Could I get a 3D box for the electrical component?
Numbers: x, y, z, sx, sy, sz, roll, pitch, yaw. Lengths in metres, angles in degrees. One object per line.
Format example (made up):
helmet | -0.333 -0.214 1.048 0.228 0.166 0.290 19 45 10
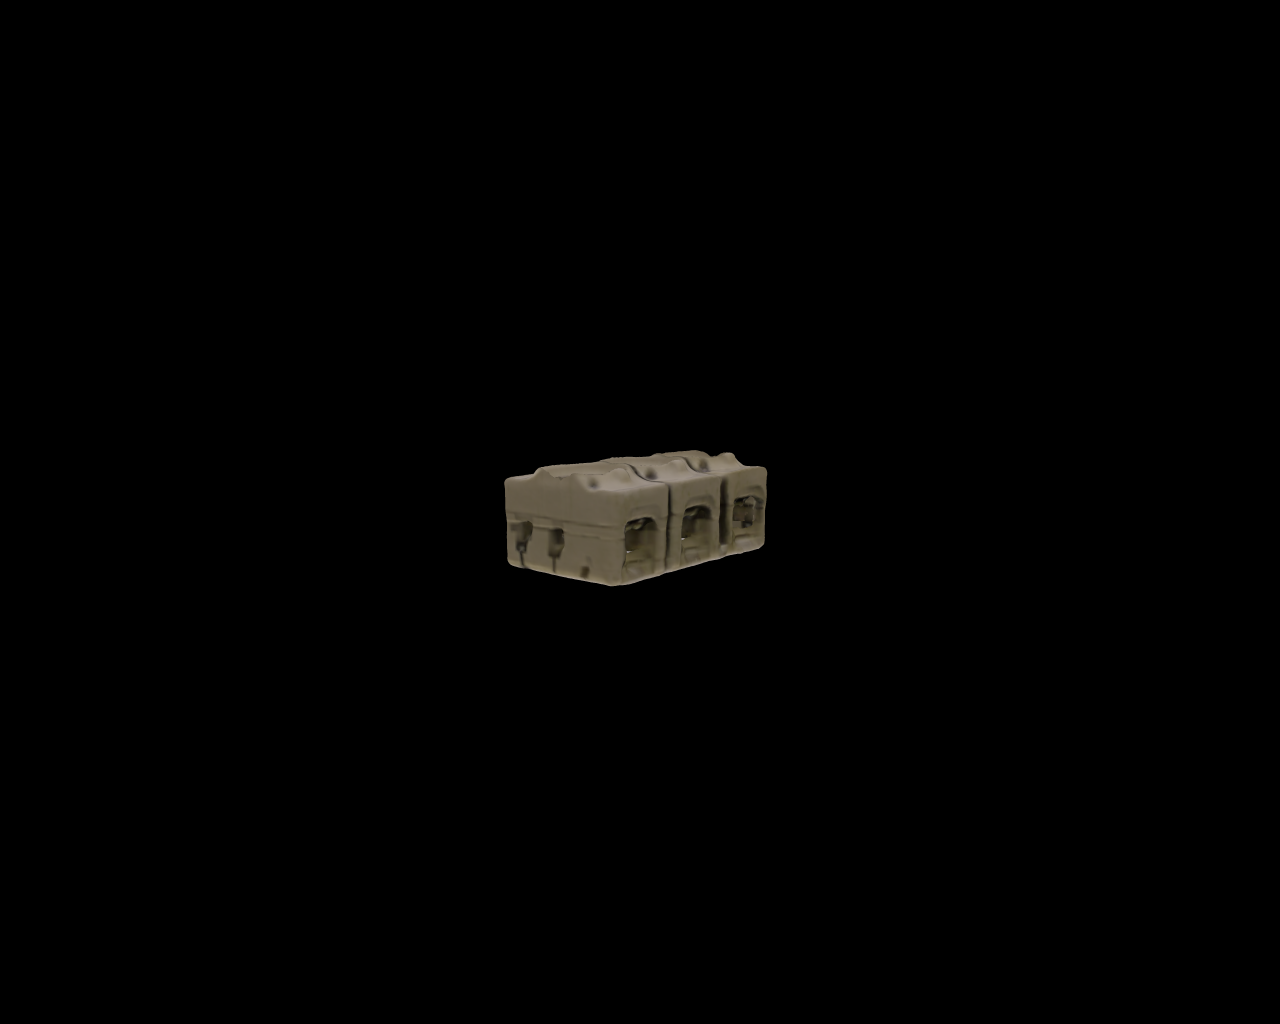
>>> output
electrical component | 0.001 -0.003 0.650 0.089 0.061 0.150 7 12 39
